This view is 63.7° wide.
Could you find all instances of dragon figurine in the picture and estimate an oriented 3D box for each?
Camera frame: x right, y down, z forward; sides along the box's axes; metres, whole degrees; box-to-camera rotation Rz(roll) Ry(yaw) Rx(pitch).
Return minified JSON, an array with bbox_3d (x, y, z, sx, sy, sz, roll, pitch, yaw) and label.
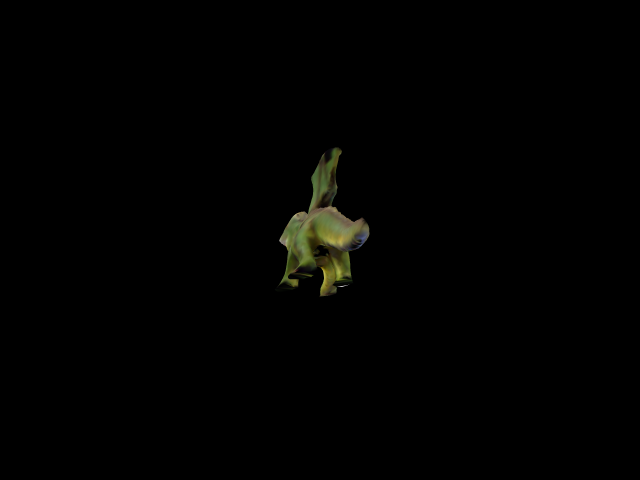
[{"bbox_3d":[0.003,-0.043,0.850,0.122,0.247,0.403,8,-24,-18],"label":"dragon figurine"}]
